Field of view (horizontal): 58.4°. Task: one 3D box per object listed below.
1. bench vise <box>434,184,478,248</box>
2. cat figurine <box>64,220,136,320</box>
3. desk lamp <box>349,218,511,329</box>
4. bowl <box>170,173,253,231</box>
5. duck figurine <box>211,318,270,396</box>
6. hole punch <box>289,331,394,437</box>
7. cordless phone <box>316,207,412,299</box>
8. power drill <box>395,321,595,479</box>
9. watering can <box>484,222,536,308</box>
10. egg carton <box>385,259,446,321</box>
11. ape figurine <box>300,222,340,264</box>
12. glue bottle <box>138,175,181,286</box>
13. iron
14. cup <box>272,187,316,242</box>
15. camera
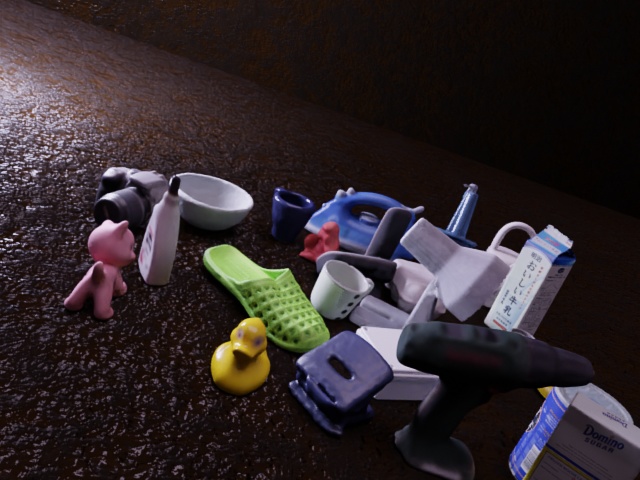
[{"bbox_3d":[0.315,-0.009,1.291,0.122,0.220,0.207,16,22,-13],"label":"bench vise"},{"bbox_3d":[-0.294,0.027,0.791,0.067,0.118,0.127,16,22,-11],"label":"cat figurine"},{"bbox_3d":[0.184,0.083,0.966,0.203,0.213,0.118,27,22,13],"label":"desk lamp"},{"bbox_3d":[-0.220,-0.066,1.132,0.167,0.075,0.167,18,22,-7],"label":"bowl"},{"bbox_3d":[-0.095,0.140,0.751,0.077,0.086,0.104,22,22,2],"label":"duck figurine"},{"bbox_3d":[0.028,0.184,0.754,0.101,0.091,0.108,-2,32,-45],"label":"hole punch"},{"bbox_3d":[0.086,0.011,1.083,0.148,0.185,0.094,9,25,-27],"label":"cordless phone"},{"bbox_3d":[0.190,0.197,0.714,0.229,0.208,0.075,20,22,-3],"label":"power drill"},{"bbox_3d":[0.414,0.055,1.267,0.101,0.194,0.172,13,23,-20],"label":"watering can"},{"bbox_3d":[0.188,0.097,1.131,0.107,0.069,0.150,14,23,-17],"label":"egg carton"},{"bbox_3d":[0.011,0.004,1.156,0.076,0.092,0.077,8,25,-29],"label":"ape figurine"},{"bbox_3d":[-0.239,-0.020,0.877,0.037,0.173,0.078,4,27,-36],"label":"glue bottle"},{"bbox_3d":[0.103,-0.049,1.297,0.258,0.141,0.118,19,22,-6],"label":"iron"},{"bbox_3d":[-0.072,-0.051,1.205,0.092,0.095,0.117,1,29,-41],"label":"cup"},{"bbox_3d":[-0.339,-0.073,1.007,0.143,0.101,0.137,26,22,13],"label":"camera"}]
